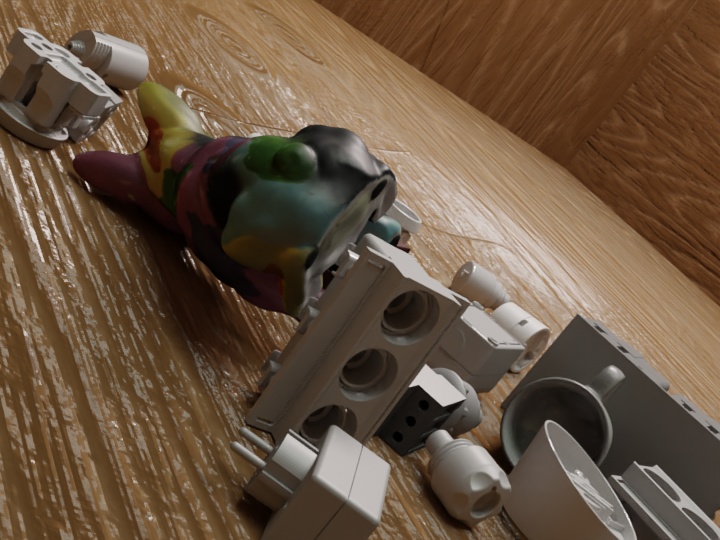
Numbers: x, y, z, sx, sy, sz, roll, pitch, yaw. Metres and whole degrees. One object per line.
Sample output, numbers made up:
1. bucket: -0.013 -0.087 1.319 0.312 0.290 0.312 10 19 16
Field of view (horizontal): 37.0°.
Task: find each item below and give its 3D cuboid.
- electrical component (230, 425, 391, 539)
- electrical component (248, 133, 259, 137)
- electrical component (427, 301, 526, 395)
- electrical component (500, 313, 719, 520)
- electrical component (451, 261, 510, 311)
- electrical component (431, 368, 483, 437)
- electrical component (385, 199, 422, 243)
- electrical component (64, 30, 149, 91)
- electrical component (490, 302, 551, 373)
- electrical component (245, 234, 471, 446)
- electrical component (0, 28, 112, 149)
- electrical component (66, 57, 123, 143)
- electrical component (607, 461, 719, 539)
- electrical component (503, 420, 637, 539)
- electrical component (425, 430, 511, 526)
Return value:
1. electrical component: -0.031 0.104 0.532 0.077 0.047 0.065 37 15 -3
2. electrical component: -0.080 -0.082 0.960 0.057 0.058 0.078 42 15 26
3. electrical component: 0.088 0.066 0.893 0.062 0.061 0.096 42 14 23
4. electrical component: 0.227 0.138 0.907 0.186 0.105 0.060 45 16 25
5. electrical component: 0.136 0.023 1.172 0.078 0.040 0.040 33 16 -18
6. electrical component: 0.067 0.100 0.779 0.062 0.048 0.048 30 15 -50
7. electrical component: 0.029 -0.039 1.084 0.048 0.055 0.066 43 16 21
8. electrical component: -0.232 -0.190 0.961 0.043 0.043 0.081 44 16 23
9. electrical component: 0.151 0.065 1.056 0.047 0.055 0.055 42 15 30
10. electrical component: -0.005 0.045 0.624 0.079 0.121 0.063 27 15 -33
11. electrical component: -0.222 -0.123 0.757 0.078 0.057 0.058 40 15 9
12. electrical component: -0.219 -0.132 0.817 0.055 0.048 0.066 43 14 -7
13. electrical component: 0.233 0.208 0.793 0.079 0.063 0.121 18 24 -51
14. electrical component: 0.146 0.160 0.738 0.099 0.064 0.099 34 15 -11
15. electrical component: 0.064 0.128 0.686 0.043 0.043 0.062 24 19 -41
